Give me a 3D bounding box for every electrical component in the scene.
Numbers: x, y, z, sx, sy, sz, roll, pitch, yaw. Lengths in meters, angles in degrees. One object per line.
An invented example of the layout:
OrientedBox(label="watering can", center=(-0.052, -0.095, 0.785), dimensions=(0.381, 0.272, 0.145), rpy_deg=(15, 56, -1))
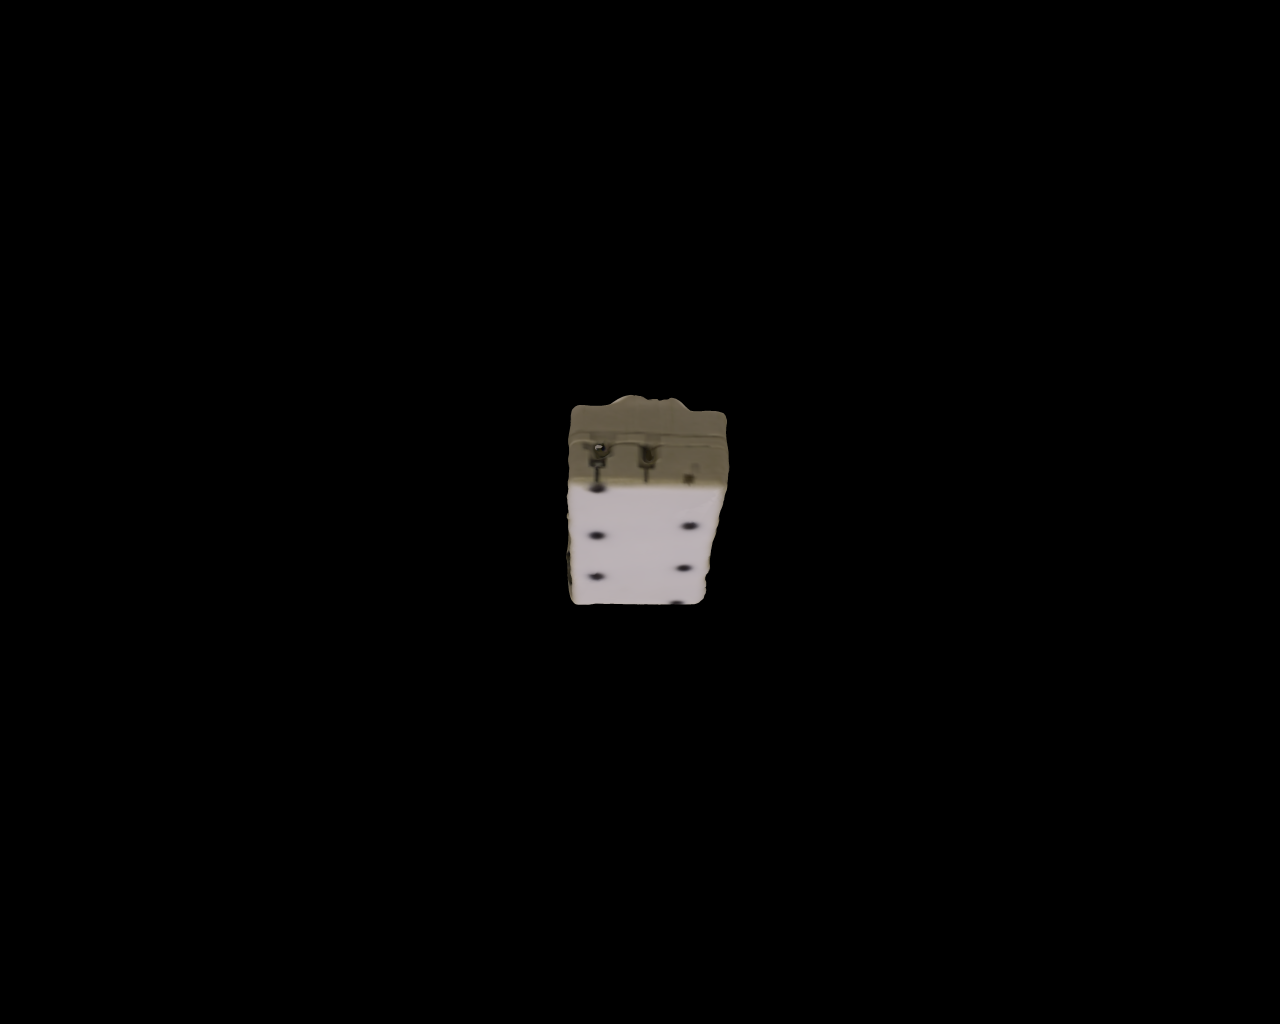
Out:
OrientedBox(label="electrical component", center=(0.001, -0.003, 0.650), dimensions=(0.089, 0.062, 0.150), rpy_deg=(2, -31, -3))
